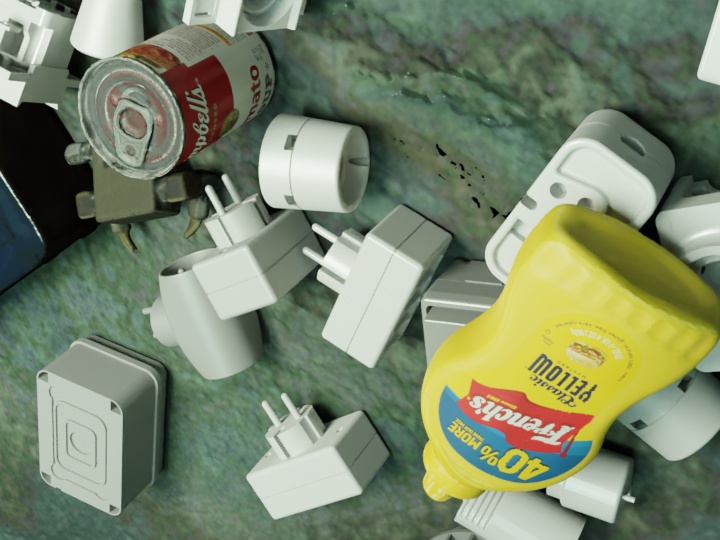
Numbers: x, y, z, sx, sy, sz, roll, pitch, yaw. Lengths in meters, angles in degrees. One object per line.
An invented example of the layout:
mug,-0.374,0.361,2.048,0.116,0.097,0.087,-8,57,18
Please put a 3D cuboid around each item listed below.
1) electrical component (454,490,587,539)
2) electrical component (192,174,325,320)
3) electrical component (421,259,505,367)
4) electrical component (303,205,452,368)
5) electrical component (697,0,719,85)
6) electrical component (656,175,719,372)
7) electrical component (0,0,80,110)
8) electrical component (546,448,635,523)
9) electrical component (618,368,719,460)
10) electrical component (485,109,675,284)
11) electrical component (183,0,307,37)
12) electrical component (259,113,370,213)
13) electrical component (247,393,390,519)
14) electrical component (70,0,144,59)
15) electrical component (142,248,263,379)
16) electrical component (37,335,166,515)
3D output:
electrical component,0.096,0.153,0.674,0.081,0.043,0.043,28,126,12
electrical component,-0.070,-0.021,0.656,0.047,0.066,0.076,-19,105,34
electrical component,0.074,0.050,0.619,0.062,0.061,0.096,6,118,26
electrical component,0.000,0.000,0.642,0.076,0.047,0.083,32,127,10
electrical component,0.187,-0.132,0.431,0.056,0.109,0.108,21,124,20
electrical component,0.185,0.001,0.536,0.050,0.056,0.089,-9,111,32
electrical component,-0.205,-0.137,0.666,0.042,0.081,0.063,28,103,12
electrical component,0.127,0.121,0.642,0.078,0.040,0.040,16,122,20
electrical component,0.168,0.070,0.585,0.047,0.055,0.055,42,127,-2
electrical component,0.114,-0.032,0.555,0.054,0.059,0.095,38,127,5
electrical component,-0.055,-0.192,0.556,0.063,0.079,0.121,42,131,30
electrical component,-0.025,-0.060,0.619,0.047,0.055,0.055,9,119,21
electrical component,-0.038,0.117,0.725,0.083,0.047,0.075,-25,102,36
electrical component,-0.146,-0.162,0.638,0.044,0.044,0.065,24,120,15
electrical component,-0.113,0.031,0.722,0.079,0.043,0.077,-10,111,32
electrical component,-0.191,0.114,0.800,0.078,0.057,0.113,20,123,18
